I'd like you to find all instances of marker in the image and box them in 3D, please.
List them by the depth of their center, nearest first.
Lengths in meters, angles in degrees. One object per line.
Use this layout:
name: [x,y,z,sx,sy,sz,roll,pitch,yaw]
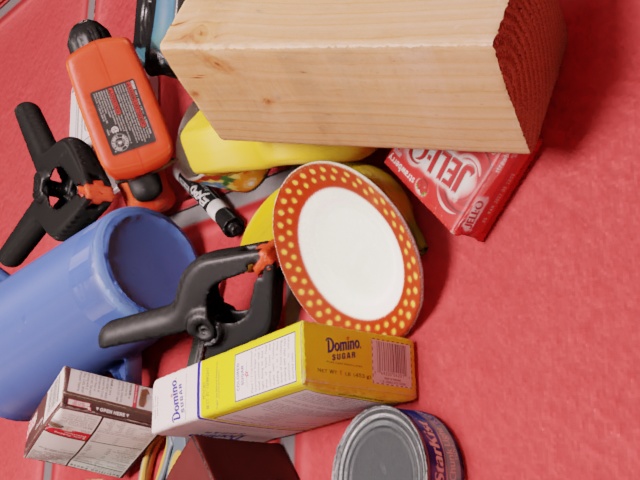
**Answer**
marker: [-0.094,-0.035,0.894,0.121,0.020,0.020,45,115,49]

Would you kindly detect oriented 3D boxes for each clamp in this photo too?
clamp: [-0.076,0.070,0.791,0.172,0.120,0.039,-38,12,30]
clamp: [-0.250,-0.039,0.992,0.210,0.036,0.164,19,101,53]

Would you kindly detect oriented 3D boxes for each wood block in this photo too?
wood block: [0.026,-0.113,0.620,0.206,0.090,0.090,5,58,29]

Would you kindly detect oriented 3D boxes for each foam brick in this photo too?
foam brick: [-0.059,0.173,0.735,0.051,0.078,0.053,-56,41,23]

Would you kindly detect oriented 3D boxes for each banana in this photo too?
banana: [-0.001,-0.018,0.750,0.198,0.037,0.069,-8,73,52]

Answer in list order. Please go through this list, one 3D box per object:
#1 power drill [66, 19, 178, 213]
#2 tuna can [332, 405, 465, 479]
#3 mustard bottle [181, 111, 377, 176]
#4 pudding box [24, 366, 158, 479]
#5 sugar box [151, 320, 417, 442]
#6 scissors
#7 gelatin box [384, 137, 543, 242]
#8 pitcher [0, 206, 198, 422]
power drill: [-0.166,-0.110,0.877,0.188,0.057,0.184,169,78,-82]
tuna can: [0.046,0.144,0.640,0.086,0.033,0.086,-21,63,49]
mustard bottle: [-0.009,-0.081,0.737,0.192,0.096,0.058,-1,112,52]
pudding box: [-0.186,0.153,0.882,0.114,0.090,0.039,-48,32,47]
sugar box: [-0.029,0.098,0.704,0.177,0.093,0.048,-22,61,47]
scissors: [-0.101,0.135,0.852,0.096,0.016,0.202,42,114,52]
gelatin box: [0.085,-0.053,0.652,0.073,0.030,0.089,-60,39,21]
pitcher: [-0.207,0.074,0.934,0.243,0.149,0.145,-30,36,41]
